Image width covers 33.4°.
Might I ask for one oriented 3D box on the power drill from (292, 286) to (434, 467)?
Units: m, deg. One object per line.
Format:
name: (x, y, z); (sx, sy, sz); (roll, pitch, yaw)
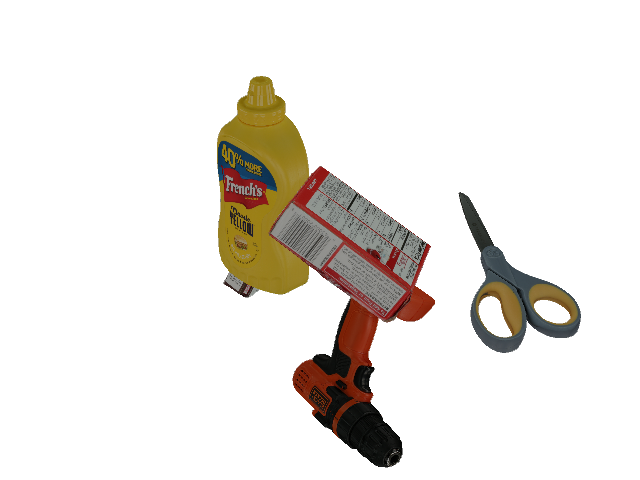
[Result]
power drill: (0.054, 0.131, 1.169); (0.057, 0.188, 0.185); (13, 16, -41)

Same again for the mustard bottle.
mustard bottle: (-0.051, -0.052, 0.935); (0.058, 0.192, 0.096); (-24, 40, -35)

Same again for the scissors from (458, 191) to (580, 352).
scissors: (0.165, 0.022, 0.902); (0.096, 0.016, 0.201); (4, 39, 4)

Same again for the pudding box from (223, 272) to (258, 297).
pudding box: (-0.062, 0.010, 1.306); (0.039, 0.090, 0.113); (34, 31, 9)

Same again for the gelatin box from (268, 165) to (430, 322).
gelatin box: (0.019, 0.001, 0.638); (0.089, 0.030, 0.073); (37, 24, -2)
